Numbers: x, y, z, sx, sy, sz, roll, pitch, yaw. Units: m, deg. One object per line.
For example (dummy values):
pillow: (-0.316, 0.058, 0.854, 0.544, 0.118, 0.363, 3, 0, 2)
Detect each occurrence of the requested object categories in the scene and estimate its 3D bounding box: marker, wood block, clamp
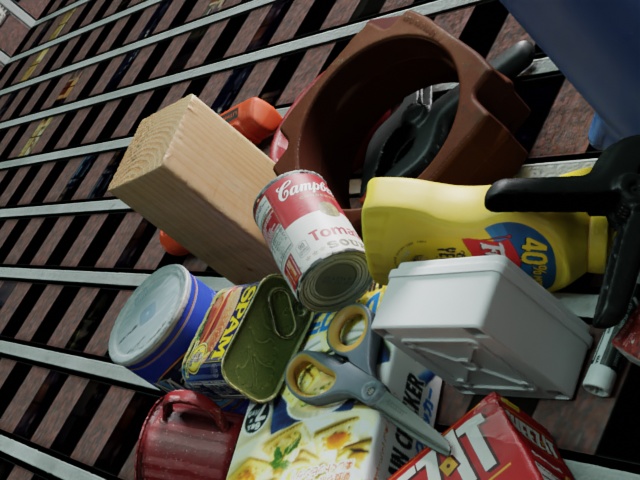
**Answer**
marker: (0.206, 0.048, 0.716, 0.020, 0.020, 0.121, -3, 54, 54)
wood block: (-0.087, -0.034, 1.030, 0.090, 0.206, 0.090, -18, 43, 45)
clamp: (0.098, -0.121, 1.040, 0.210, 0.036, 0.165, -54, 35, 0)
clamp: (0.207, -0.015, 0.712, 0.171, 0.120, 0.039, -23, -18, -18)

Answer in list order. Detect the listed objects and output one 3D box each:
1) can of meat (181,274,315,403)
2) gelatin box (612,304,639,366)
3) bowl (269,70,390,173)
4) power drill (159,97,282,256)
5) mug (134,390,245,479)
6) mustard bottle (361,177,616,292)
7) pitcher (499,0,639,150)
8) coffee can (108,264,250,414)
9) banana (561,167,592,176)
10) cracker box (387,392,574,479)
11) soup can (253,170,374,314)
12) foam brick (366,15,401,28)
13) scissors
can of meat: (-0.062, 0.083, 0.879, 0.084, 0.057, 0.102, -14, 45, 56)
gelatin box: (0.236, 0.048, 0.662, 0.089, 0.030, 0.073, -52, 29, -1)
bowl: (0.021, -0.118, 1.130, 0.162, 0.055, 0.162, -35, 32, 26)
power drill: (-0.104, -0.078, 1.259, 0.185, 0.057, 0.187, -20, 41, 43)
mug: (-0.100, 0.173, 0.895, 0.082, 0.117, 0.093, 7, 34, 17)
mustard bottle: (0.130, 0.000, 0.772, 0.192, 0.096, 0.058, 3, 50, 14)
pitcher: (0.210, -0.177, 0.736, 0.145, 0.242, 0.149, 5, 65, 52)
coffee can: (-0.105, 0.102, 0.968, 0.103, 0.140, 0.103, -35, 32, 26)
banana: (0.150, -0.017, 0.830, 0.198, 0.037, 0.069, -20, 1, 31)
cracker box: (0.092, 0.217, 0.629, 0.164, 0.072, 0.214, -42, 29, 14)
soup can: (-0.006, 0.001, 0.856, 0.068, 0.068, 0.102, -43, 47, 14)
foam brick: (0.077, -0.207, 1.157, 0.078, 0.051, 0.053, 9, 64, 58)
scissors: (0.044, 0.092, 0.761, 0.202, 0.016, 0.096, 4, 58, 54)
